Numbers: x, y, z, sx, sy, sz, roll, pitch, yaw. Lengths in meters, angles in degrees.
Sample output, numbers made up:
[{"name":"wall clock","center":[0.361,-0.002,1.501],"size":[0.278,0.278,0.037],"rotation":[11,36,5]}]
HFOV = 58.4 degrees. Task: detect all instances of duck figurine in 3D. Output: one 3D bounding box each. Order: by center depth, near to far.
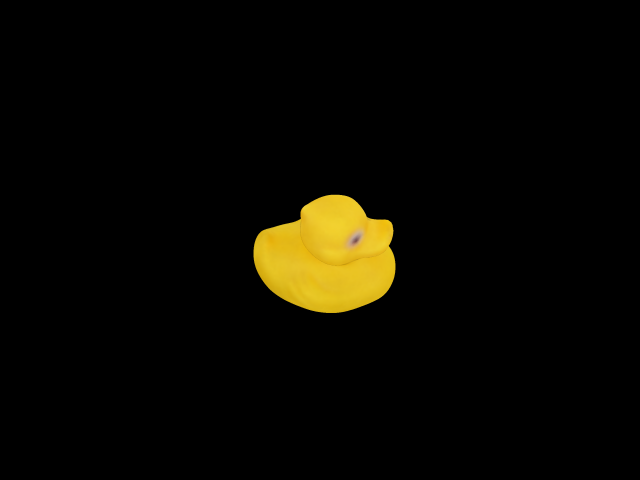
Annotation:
[{"name":"duck figurine","center":[0.004,0.001,0.400],"size":[0.104,0.086,0.077],"rotation":[5,59,3]}]
